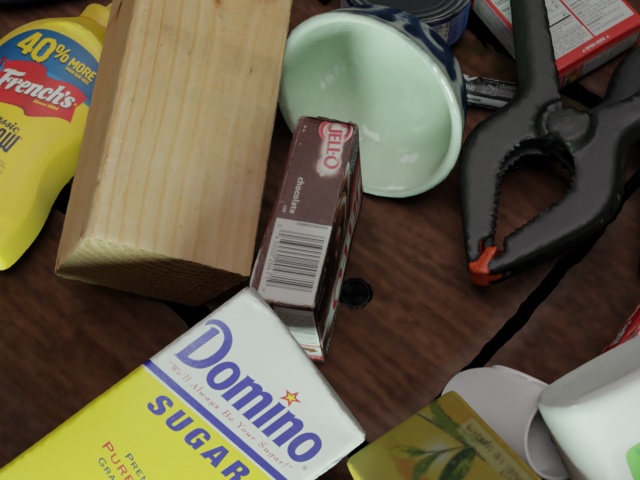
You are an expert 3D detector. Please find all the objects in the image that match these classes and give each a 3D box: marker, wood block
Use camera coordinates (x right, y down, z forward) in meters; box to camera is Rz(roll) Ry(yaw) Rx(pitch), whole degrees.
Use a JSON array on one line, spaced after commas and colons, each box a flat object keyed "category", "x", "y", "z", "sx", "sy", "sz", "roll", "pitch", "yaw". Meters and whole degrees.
[{"category": "marker", "x": 0.081, "y": -0.098, "z": 0.679, "sx": 0.121, "sy": 0.020, "sz": 0.020, "roll": 12, "pitch": 66, "yaw": 9}, {"category": "wood block", "x": -0.081, "y": -0.077, "z": 0.611, "sx": 0.090, "sy": 0.091, "sz": 0.206, "roll": 15, "pitch": 71, "yaw": -21}]

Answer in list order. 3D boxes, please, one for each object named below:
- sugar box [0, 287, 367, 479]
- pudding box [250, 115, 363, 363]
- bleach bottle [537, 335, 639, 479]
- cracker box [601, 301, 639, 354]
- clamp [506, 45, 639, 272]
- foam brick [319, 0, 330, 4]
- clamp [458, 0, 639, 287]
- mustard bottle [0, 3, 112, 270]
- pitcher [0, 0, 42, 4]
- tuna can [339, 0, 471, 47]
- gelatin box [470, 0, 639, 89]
[{"category": "sugar box", "x": -0.074, "y": 0.110, "z": 0.504, "sx": 0.176, "sy": 0.048, "sz": 0.093, "roll": -38, "pitch": 79, "yaw": -4}, {"category": "pudding box", "x": -0.004, "y": 0.001, "z": 0.598, "sx": 0.039, "sy": 0.090, "sz": 0.113, "roll": 12, "pitch": 67, "yaw": 10}, {"category": "bleach bottle", "x": 0.197, "y": 0.164, "z": 0.488, "sx": 0.102, "sy": 0.068, "sz": 0.251, "roll": -27, "pitch": 91, "yaw": -6}, {"category": "cracker box", "x": 0.276, "y": 0.073, "z": 0.560, "sx": 0.214, "sy": 0.072, "sz": 0.164, "roll": 37, "pitch": 72, "yaw": 17}, {"category": "clamp", "x": 0.191, "y": -0.073, "z": 0.652, "sx": 0.120, "sy": 0.039, "sz": 0.171, "roll": 32, "pitch": 71, "yaw": 12}, {"category": "foam brick", "x": 0.014, "y": -0.210, "z": 0.717, "sx": 0.078, "sy": 0.051, "sz": 0.053, "roll": -40, "pitch": 69, "yaw": -14}, {"category": "clamp", "x": 0.136, "y": -0.070, "z": 0.620, "sx": 0.165, "sy": 0.036, "sz": 0.210, "roll": 36, "pitch": 80, "yaw": 21}, {"category": "mustard bottle", "x": -0.174, "y": -0.080, "z": 0.662, "sx": 0.096, "sy": 0.058, "sz": 0.191, "roll": 31, "pitch": 70, "yaw": 13}, {"category": "pitcher", "x": -0.151, "y": -0.266, "z": 0.720, "sx": 0.242, "sy": 0.149, "sz": 0.145, "roll": -10, "pitch": 50, "yaw": -5}, {"category": "tuna can", "x": 0.055, "y": -0.156, "z": 0.690, "sx": 0.086, "sy": 0.034, "sz": 0.086, "roll": 1, "pitch": 52, "yaw": -1}, {"category": "gelatin box", "x": 0.152, "y": -0.146, "z": 0.692, "sx": 0.073, "sy": 0.030, "sz": 0.089, "roll": -31, "pitch": 66, "yaw": -10}]
